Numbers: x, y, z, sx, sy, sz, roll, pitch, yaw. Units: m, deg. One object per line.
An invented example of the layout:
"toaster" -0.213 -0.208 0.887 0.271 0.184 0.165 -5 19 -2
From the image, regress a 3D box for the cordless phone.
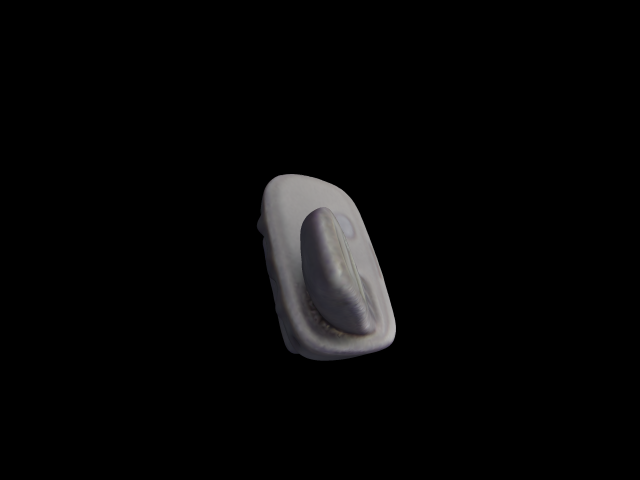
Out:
"cordless phone" 0.004 0.001 0.400 0.094 0.185 0.147 -17 68 -7
